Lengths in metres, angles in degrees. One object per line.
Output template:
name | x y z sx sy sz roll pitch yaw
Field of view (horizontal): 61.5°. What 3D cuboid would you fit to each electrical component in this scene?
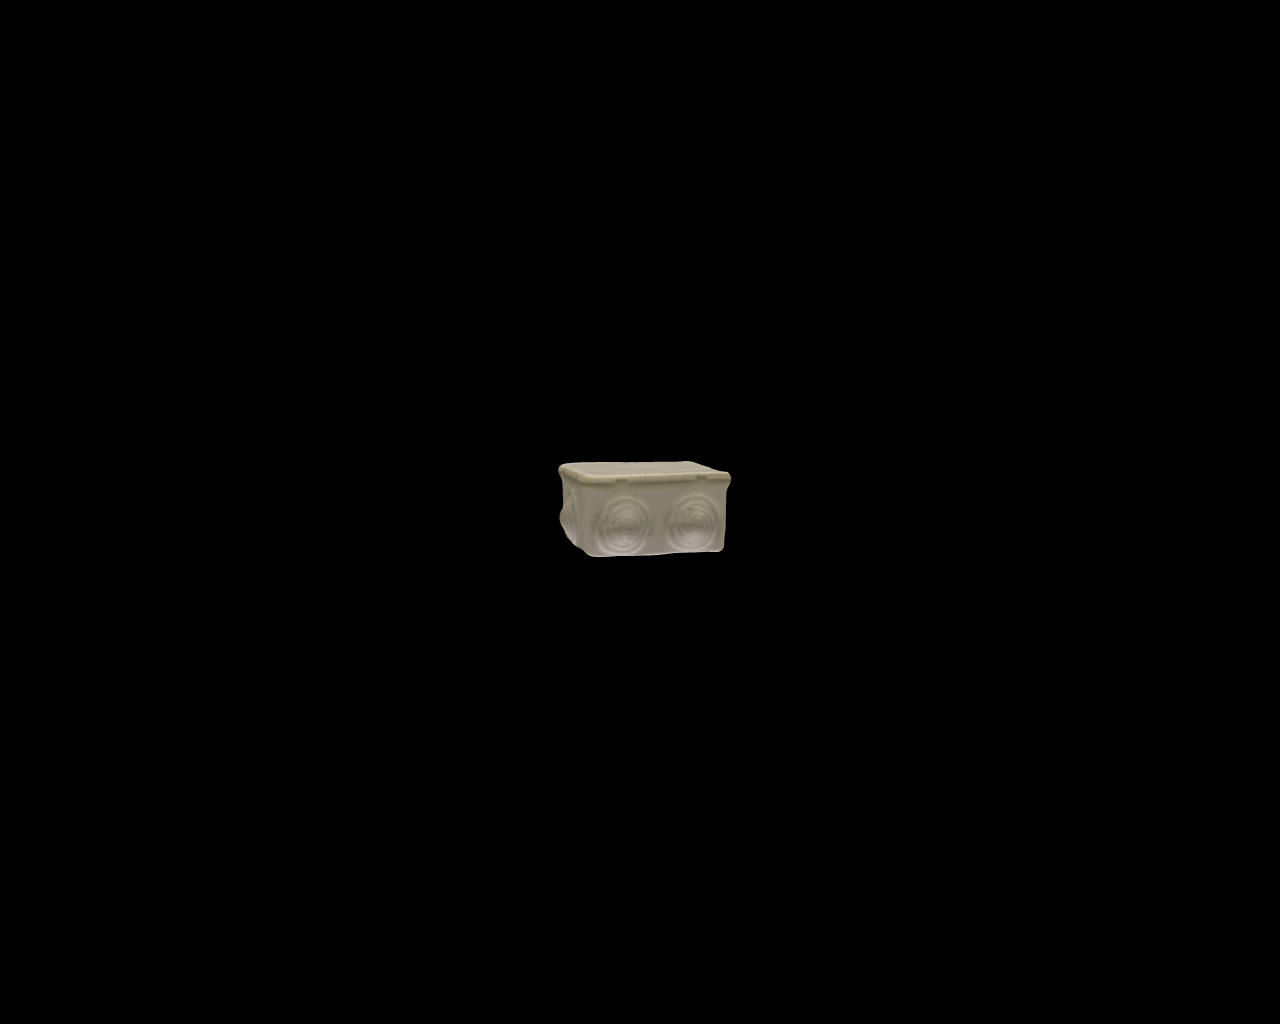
electrical component | 0.001 -0.003 0.650 0.100 0.048 0.100 -2 8 -14
